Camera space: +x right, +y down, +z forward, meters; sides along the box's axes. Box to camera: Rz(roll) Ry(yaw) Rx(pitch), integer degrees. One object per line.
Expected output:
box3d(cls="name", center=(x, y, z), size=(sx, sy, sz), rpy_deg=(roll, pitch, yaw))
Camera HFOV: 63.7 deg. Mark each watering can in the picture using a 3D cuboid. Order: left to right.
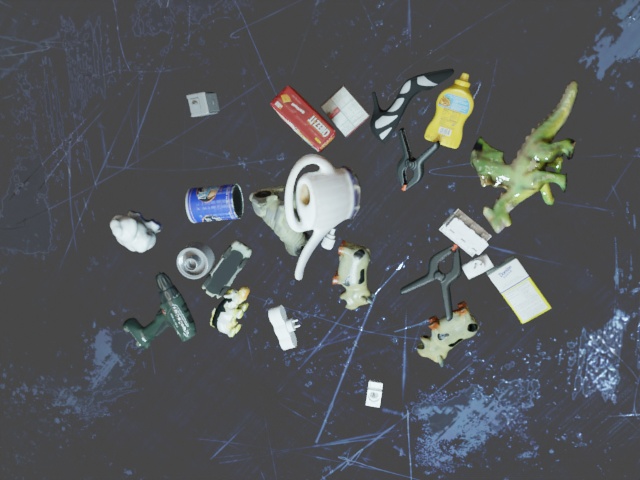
box3d(cls="watering can", center=(0.004, -0.071, 1.414), size=(0.226, 0.105, 0.342), rpy_deg=(-15, 115, -30))

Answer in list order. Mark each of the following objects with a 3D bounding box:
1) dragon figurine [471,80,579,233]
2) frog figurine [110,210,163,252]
box3d(cls="dragon figurine", center=(0.524, -0.218, 1.358), size=(0.243, 0.122, 0.408), rpy_deg=(8, 95, 14))
box3d(cls="frog figurine", center=(-0.559, -0.018, 1.515), size=(0.137, 0.161, 0.121), rpy_deg=(45, 107, -4))
